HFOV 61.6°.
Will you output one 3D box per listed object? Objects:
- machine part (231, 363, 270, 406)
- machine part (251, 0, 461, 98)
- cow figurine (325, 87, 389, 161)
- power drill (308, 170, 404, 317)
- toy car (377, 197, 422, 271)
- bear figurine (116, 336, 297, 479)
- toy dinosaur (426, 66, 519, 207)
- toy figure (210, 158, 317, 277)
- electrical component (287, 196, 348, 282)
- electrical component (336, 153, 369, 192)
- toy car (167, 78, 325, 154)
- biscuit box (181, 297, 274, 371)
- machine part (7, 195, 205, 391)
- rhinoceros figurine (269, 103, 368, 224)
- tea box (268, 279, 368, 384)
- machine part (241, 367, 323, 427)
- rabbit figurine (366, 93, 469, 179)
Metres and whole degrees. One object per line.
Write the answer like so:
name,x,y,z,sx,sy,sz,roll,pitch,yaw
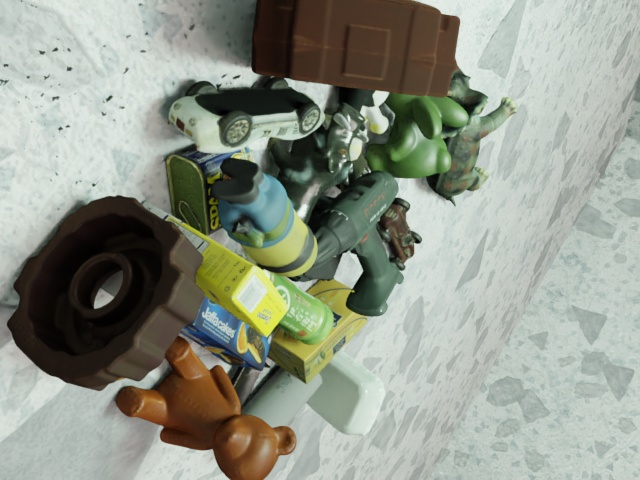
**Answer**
machine part,-0.136,0.240,0.839,0.139,0.039,0.084,-57,143,-7
machine part,0.030,-0.207,0.567,0.201,0.201,0.087,-112,-153,-71
cow figurine,0.057,-0.198,0.770,0.098,0.068,0.167,38,77,-52
power drill,0.053,0.020,0.806,0.232,0.086,0.207,-53,134,-35
toy car,0.164,-0.005,1.088,0.089,0.053,0.202,-58,147,-16
bear figurine,-0.137,0.229,0.676,0.120,0.196,0.131,-49,145,-17
toy dinosaur,0.265,-0.168,1.064,0.192,0.131,0.404,-29,141,-25
toy figure,-0.060,-0.016,0.605,0.082,0.089,0.180,-50,153,-17
electrical component,-0.002,-0.003,0.839,0.115,0.058,0.134,0,113,-58
electrical component,0.050,-0.102,0.852,0.078,0.045,0.102,-56,148,-10
toy car,-0.075,-0.142,0.608,0.202,0.074,0.056,-22,147,-47
biscuit box,-0.132,0.115,0.714,0.202,0.059,0.063,55,46,-55
machine part,-0.192,0.047,0.491,0.179,0.180,0.056,-54,150,-15
rhinoceros figurine,-0.014,-0.094,0.704,0.190,0.112,0.073,-57,147,5
tea box,-0.005,0.146,0.904,0.169,0.098,0.068,-40,142,-36
machine part,-0.075,0.279,0.917,0.243,0.079,0.079,-44,144,-27
rabbit figurine,0.143,-0.186,0.854,0.121,0.159,0.170,-33,123,-26
